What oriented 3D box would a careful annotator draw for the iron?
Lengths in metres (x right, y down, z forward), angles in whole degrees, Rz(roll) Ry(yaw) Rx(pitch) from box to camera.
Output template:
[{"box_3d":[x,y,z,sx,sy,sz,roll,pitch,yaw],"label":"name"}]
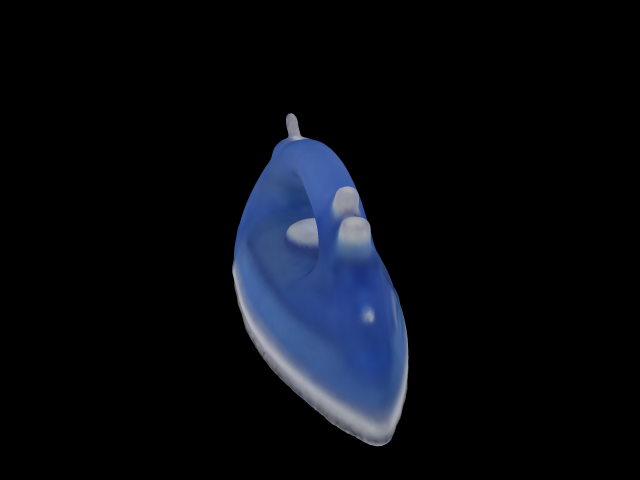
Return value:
[{"box_3d":[0.004,0.001,0.400,0.119,0.141,0.257,-6,23,-14],"label":"iron"}]
